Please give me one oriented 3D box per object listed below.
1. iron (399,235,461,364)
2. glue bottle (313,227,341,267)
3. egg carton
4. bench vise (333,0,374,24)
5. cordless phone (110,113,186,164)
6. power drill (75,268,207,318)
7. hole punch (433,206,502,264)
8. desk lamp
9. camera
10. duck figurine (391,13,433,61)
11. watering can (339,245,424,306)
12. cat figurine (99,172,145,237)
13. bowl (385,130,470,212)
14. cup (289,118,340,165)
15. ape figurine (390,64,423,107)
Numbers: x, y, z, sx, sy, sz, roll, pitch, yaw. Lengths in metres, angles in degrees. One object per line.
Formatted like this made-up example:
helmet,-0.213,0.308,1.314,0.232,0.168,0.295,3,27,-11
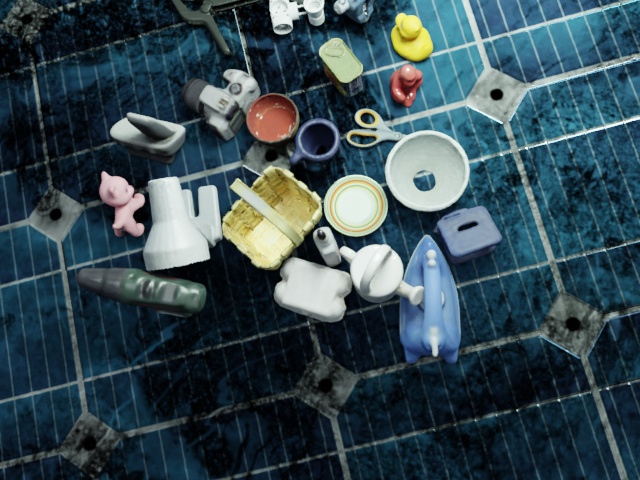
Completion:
iron,0.210,0.105,1.087,0.118,0.141,0.258,-2,79,6
glue bottle,0.010,0.004,1.111,0.037,0.173,0.078,-23,78,2
egg carton,-0.014,0.101,1.149,0.150,0.069,0.107,15,81,9
bench vise,0.110,-0.565,1.184,0.121,0.220,0.207,19,82,10
cordless phone,-0.375,-0.236,1.192,0.147,0.185,0.094,10,80,8
power drill,-0.321,0.102,1.110,0.229,0.208,0.076,8,80,8
hole punch,0.288,-0.014,1.127,0.108,0.091,0.101,-20,78,2
desk lamp,-0.273,-0.030,1.127,0.118,0.213,0.203,-10,78,5
camera,-0.222,-0.311,1.233,0.136,0.101,0.143,31,84,11
duck figurine,0.197,-0.439,1.220,0.077,0.086,0.104,-40,78,-2
watering can,0.114,0.062,1.078,0.172,0.194,0.101,10,80,8
cat figurine,-0.422,-0.077,1.201,0.067,0.118,0.128,-5,79,5
bowl,0.216,-0.132,1.165,0.167,0.075,0.167,-1,79,6
cup,-0.010,-0.185,1.189,0.118,0.095,0.091,-39,78,-2
ape figurine,0.181,-0.334,1.199,0.078,0.092,0.076,-30,77,0
